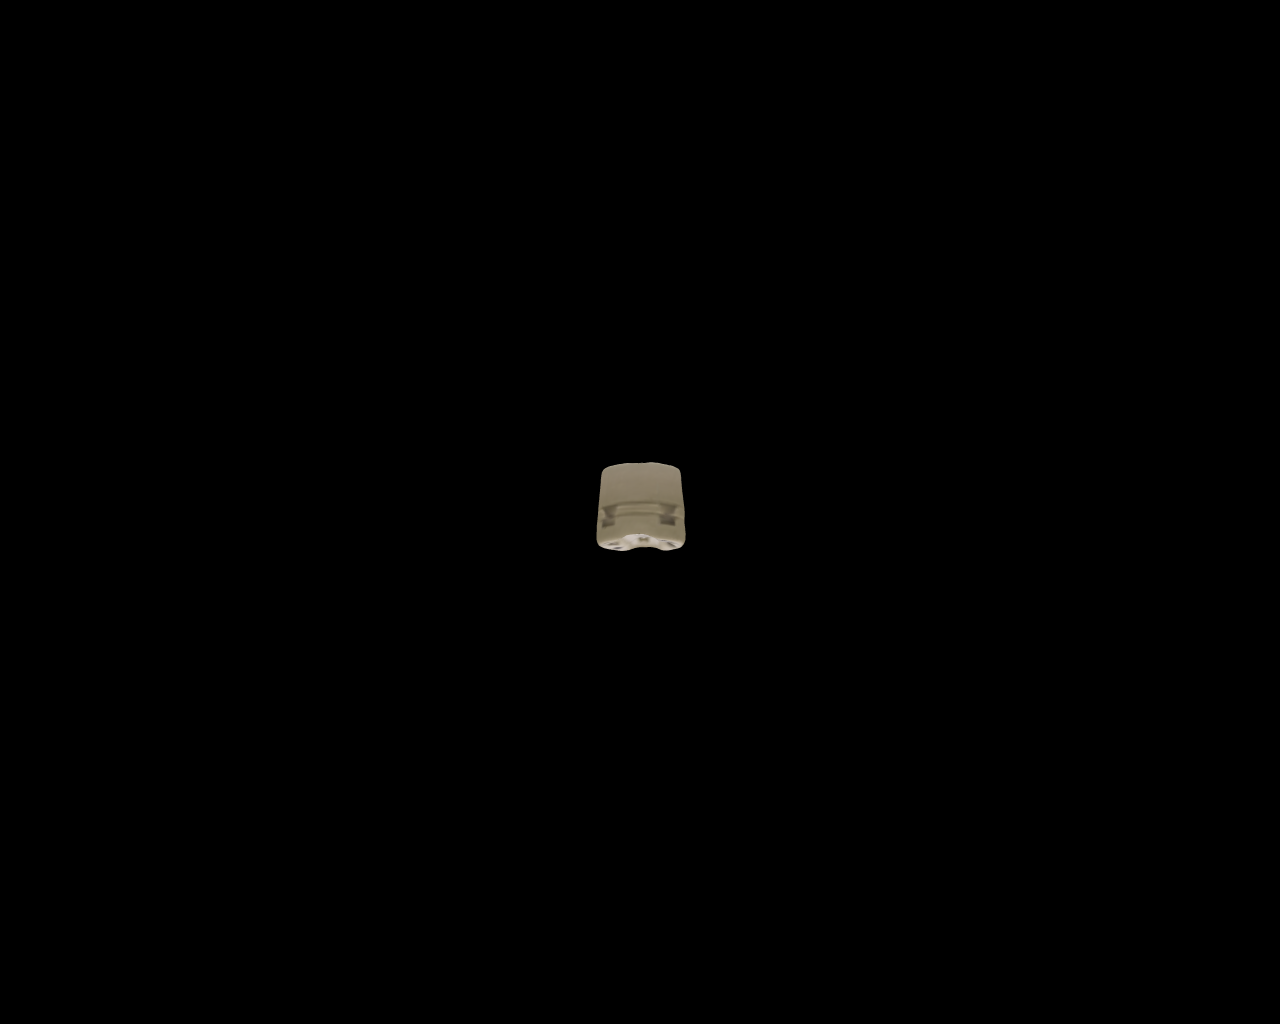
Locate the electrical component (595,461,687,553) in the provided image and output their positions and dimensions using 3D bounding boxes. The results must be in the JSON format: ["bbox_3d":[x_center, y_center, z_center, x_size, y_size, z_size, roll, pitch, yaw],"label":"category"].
[{"bbox_3d":[0.001,-0.003,0.650,0.055,0.047,0.055,0,-12,0],"label":"electrical component"}]
